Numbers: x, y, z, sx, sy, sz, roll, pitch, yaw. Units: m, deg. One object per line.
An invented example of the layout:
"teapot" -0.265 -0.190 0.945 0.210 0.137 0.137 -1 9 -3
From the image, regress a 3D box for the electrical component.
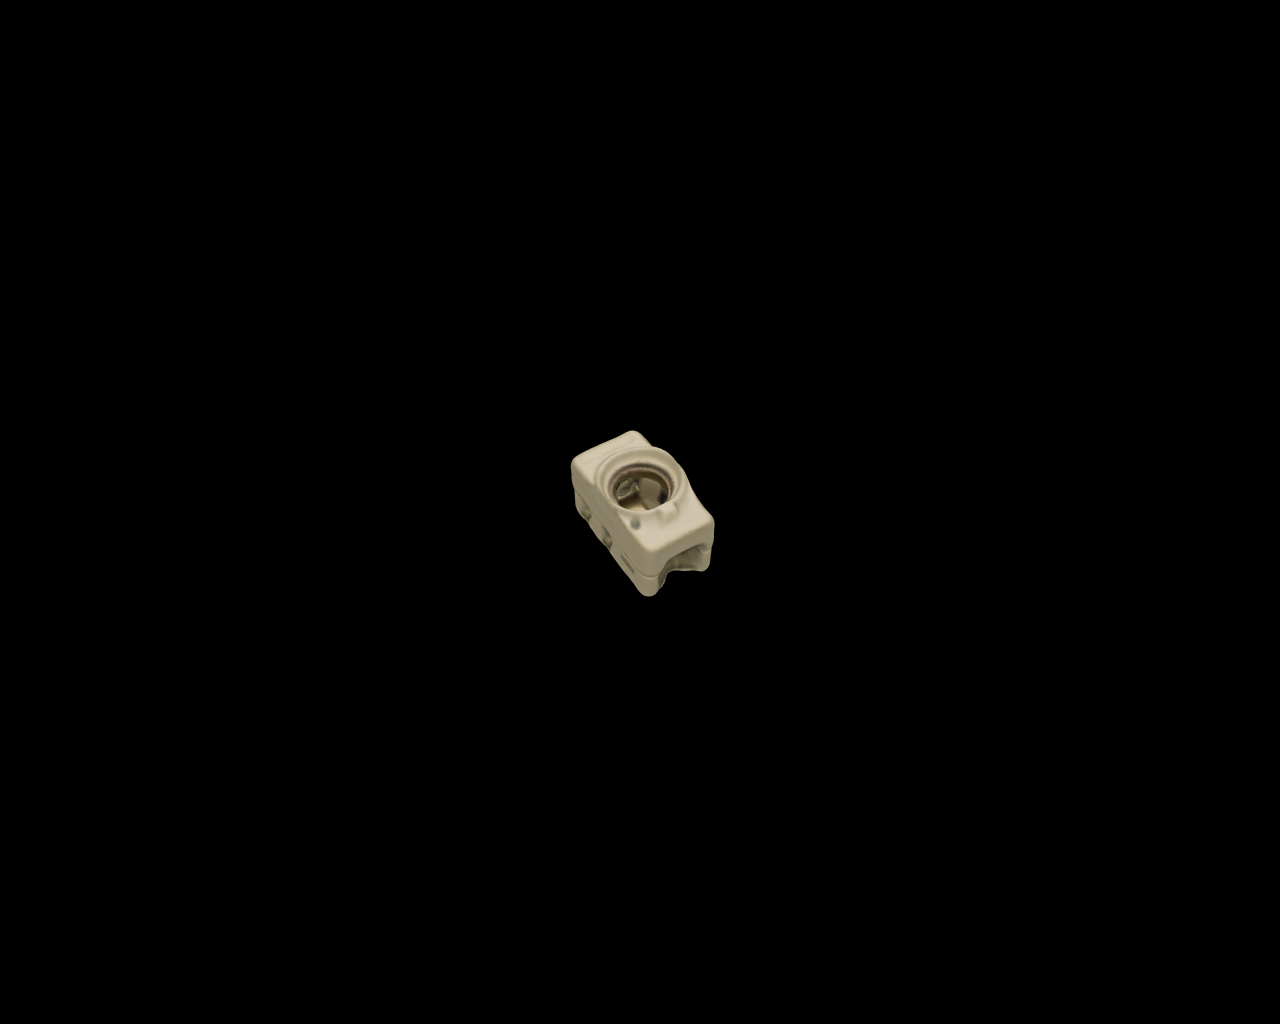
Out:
"electrical component" 0.001 -0.003 0.650 0.050 0.089 0.055 -25 -36 -20
